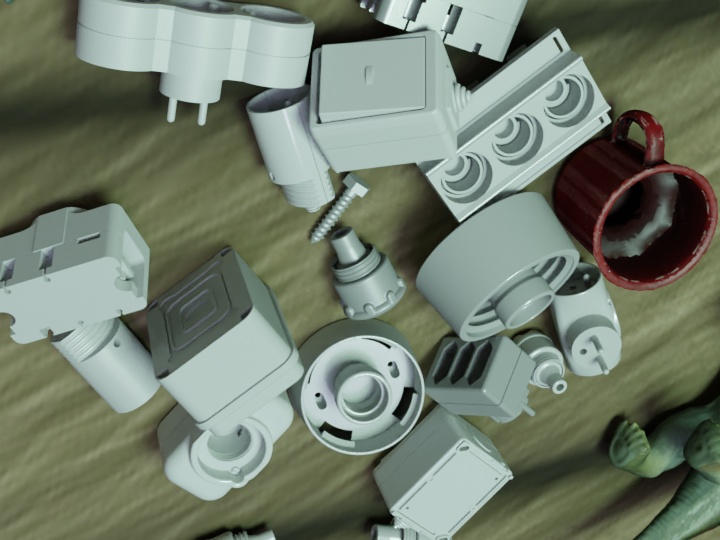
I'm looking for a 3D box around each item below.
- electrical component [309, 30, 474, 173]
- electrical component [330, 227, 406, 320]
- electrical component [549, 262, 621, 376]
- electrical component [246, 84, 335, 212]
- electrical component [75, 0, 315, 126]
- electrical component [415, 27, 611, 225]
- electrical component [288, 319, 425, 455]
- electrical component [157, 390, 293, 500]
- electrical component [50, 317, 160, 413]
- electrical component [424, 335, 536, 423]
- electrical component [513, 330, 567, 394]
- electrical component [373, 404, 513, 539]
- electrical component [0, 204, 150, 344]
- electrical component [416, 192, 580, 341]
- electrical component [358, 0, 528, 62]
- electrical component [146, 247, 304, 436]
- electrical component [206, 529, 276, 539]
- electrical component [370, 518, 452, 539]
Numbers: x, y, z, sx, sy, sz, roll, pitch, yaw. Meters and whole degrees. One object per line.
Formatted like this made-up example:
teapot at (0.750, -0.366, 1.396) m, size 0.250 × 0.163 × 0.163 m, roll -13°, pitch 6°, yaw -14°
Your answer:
electrical component at (0.020, -0.105, 0.656) m, size 0.096 × 0.061 × 0.061 m, roll -6°, pitch 154°, yaw 15°
electrical component at (0.000, 0.000, 0.743) m, size 0.048 × 0.048 × 0.062 m, roll -28°, pitch 114°, yaw -2°
electrical component at (0.171, 0.046, 0.797) m, size 0.044 × 0.079 × 0.077 m, roll -18°, pitch 120°, yaw 5°
electrical component at (-0.041, -0.074, 0.693) m, size 0.043 × 0.043 × 0.081 m, roll -21°, pitch 120°, yaw -7°
electrical component at (-0.100, -0.123, 0.645) m, size 0.138 × 0.052 × 0.073 m, roll 4°, pitch 114°, yaw -19°
electrical component at (0.093, -0.095, 0.712) m, size 0.121 × 0.063 × 0.078 m, roll -37°, pitch 120°, yaw 3°
electrical component at (-0.002, 0.085, 0.786) m, size 0.099 × 0.064 × 0.099 m, roll -3°, pitch 104°, yaw -11°
electrical component at (-0.095, 0.112, 0.759) m, size 0.054 × 0.059 × 0.095 m, roll 38°, pitch 100°, yaw -29°
electrical component at (-0.172, 0.052, 0.715) m, size 0.043 × 0.043 × 0.081 m, roll -34°, pitch 120°, yaw 1°
electrical component at (0.099, 0.088, 0.796) m, size 0.077 × 0.066 × 0.047 m, roll 40°, pitch 63°, yaw -30°
electrical component at (0.138, 0.072, 0.810) m, size 0.035 × 0.061 × 0.035 m, roll -7°, pitch 117°, yaw -14°
electrical component at (0.057, 0.159, 0.829) m, size 0.062 × 0.061 × 0.096 m, roll 39°, pitch 100°, yaw -29°
electrical component at (-0.182, -0.001, 0.669) m, size 0.089 × 0.055 × 0.050 m, roll -16°, pitch 135°, yaw 9°
electrical component at (0.099, 0.005, 0.735) m, size 0.108 × 0.060 × 0.108 m, roll -29°, pitch 157°, yaw -13°
electrical component at (0.054, -0.173, 0.668) m, size 0.089 × 0.050 × 0.055 m, roll 13°, pitch 111°, yaw -22°
electrical component at (-0.089, 0.045, 0.697) m, size 0.078 × 0.113 × 0.057 m, roll -37°, pitch 117°, yaw 3°
electrical component at (-0.095, 0.216, 0.826) m, size 0.061 × 0.035 × 0.035 m, roll -22°, pitch 120°, yaw -8°
electrical component at (0.040, 0.215, 0.862) m, size 0.062 × 0.043 × 0.043 m, roll 10°, pitch 112°, yaw -20°
